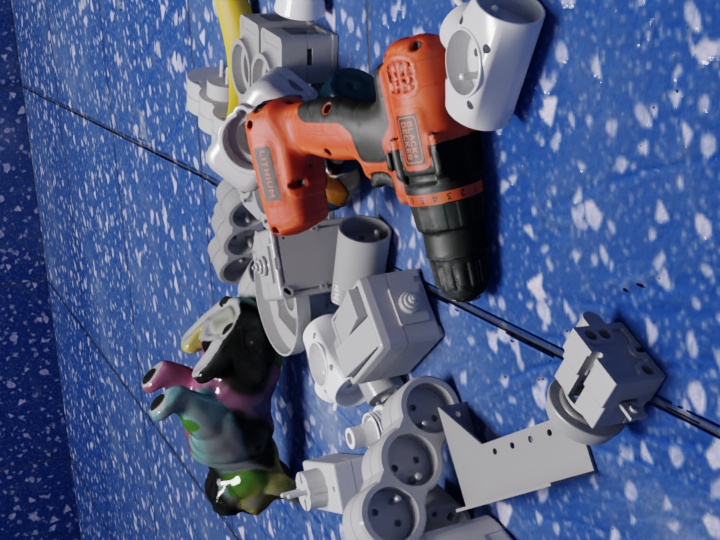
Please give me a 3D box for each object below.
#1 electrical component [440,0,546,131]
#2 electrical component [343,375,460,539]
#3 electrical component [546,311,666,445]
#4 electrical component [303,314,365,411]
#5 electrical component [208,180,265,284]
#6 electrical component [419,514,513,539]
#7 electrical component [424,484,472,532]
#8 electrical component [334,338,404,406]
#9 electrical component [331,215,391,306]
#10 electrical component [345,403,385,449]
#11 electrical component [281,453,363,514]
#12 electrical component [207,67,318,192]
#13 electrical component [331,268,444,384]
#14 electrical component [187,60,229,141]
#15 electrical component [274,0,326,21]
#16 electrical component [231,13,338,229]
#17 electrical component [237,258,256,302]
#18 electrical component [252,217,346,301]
[{"bbox_3d":[0.074,-0.141,0.670,0.077,0.044,0.079,104,147,-43],"label":"electrical component"},{"bbox_3d":[0.026,0.152,0.814,0.138,0.052,0.073,-67,8,-29],"label":"electrical component"},{"bbox_3d":[0.136,0.066,0.612,0.066,0.048,0.055,58,141,40],"label":"electrical component"},{"bbox_3d":[-0.021,0.094,0.976,0.077,0.044,0.079,-122,32,-41],"label":"electrical component"},{"bbox_3d":[-0.136,-0.056,1.169,0.138,0.052,0.073,107,145,-46],"label":"electrical component"},{"bbox_3d":[0.078,0.235,0.787,0.061,0.062,0.096,-137,43,-54],"label":"electrical component"},{"bbox_3d":[0.053,0.195,0.838,0.047,0.055,0.055,-140,46,-61],"label":"electrical component"},{"bbox_3d":[0.010,0.081,0.907,0.065,0.044,0.044,63,151,24],"label":"electrical component"},{"bbox_3d":[0.000,0.000,0.894,0.043,0.043,0.081,-127,36,-47],"label":"electrical component"},{"bbox_3d":[0.020,0.131,0.877,0.048,0.062,0.048,170,90,-67],"label":"electrical component"},{"bbox_3d":[-0.037,0.205,1.016,0.083,0.076,0.047,161,98,-66],"label":"electrical component"},{"bbox_3d":[-0.081,-0.114,0.890,0.095,0.054,0.059,-50,6,27],"label":"electrical component"},{"bbox_3d":[0.018,0.043,0.847,0.096,0.061,0.061,124,132,-58],"label":"electrical component"},{"bbox_3d":[-0.144,-0.184,1.136,0.138,0.052,0.073,-127,35,-46],"label":"electrical component"},{"bbox_3d":[-0.049,-0.244,0.907,0.045,0.045,0.055,-128,36,-47],"label":"electrical component"},{"bbox_3d":[-0.071,-0.132,0.983,0.105,0.060,0.186,-137,43,-54],"label":"electrical component"},{"bbox_3d":[-0.107,0.018,1.142,0.081,0.043,0.043,127,129,-59],"label":"electrical component"},{"bbox_3d":[-0.052,-0.008,0.941,0.061,0.096,0.061,170,90,-67],"label":"electrical component"}]
